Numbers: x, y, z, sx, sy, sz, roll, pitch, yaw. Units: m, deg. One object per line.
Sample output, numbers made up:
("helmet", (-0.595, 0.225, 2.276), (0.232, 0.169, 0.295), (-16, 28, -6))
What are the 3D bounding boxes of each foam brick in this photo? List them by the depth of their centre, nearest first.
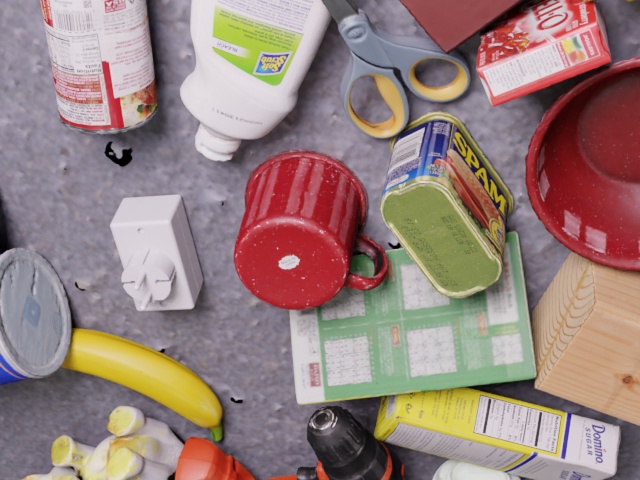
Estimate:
("foam brick", (0.092, -0.161, 0.648), (0.078, 0.053, 0.051), (-33, 114, 28))

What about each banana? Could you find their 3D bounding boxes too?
("banana", (-0.158, 0.115, 0.896), (0.197, 0.037, 0.070), (29, 125, -11))

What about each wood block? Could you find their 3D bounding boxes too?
("wood block", (0.268, 0.084, 0.771), (0.206, 0.090, 0.091), (20, 127, -5))

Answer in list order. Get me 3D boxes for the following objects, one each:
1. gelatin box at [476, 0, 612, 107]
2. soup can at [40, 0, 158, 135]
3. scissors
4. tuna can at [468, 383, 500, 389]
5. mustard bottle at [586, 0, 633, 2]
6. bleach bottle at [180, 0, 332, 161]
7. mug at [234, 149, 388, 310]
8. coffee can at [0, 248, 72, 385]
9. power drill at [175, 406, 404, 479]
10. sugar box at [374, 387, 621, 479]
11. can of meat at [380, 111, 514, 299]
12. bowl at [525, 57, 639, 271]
("gelatin box", (0.134, -0.122, 0.646), (0.073, 0.089, 0.030), (-19, 116, 21))
("soup can", (-0.145, -0.129, 0.701), (0.068, 0.068, 0.102), (4, 125, 7))
("scissors", (0.041, -0.132, 0.657), (0.096, 0.016, 0.201), (-14, 146, 3))
("tuna can", (0.117, 0.074, 0.823), (0.086, 0.033, 0.086), (5, 126, 6))
("mustard bottle", (0.231, -0.185, 0.587), (0.192, 0.058, 0.096), (-26, 120, 15))
("bleach bottle", (-0.041, -0.157, 0.668), (0.102, 0.068, 0.251), (19, 128, -6))
("mug", (-0.005, 0.001, 0.762), (0.117, 0.081, 0.093), (28, 125, -11))
("coffee can", (-0.285, 0.070, 0.845), (0.140, 0.102, 0.103), (-13, 122, 18))
("power drill", (-0.023, 0.198, 0.889), (0.188, 0.057, 0.184), (-6, 137, 26))
("sugar box", (0.138, 0.153, 0.849), (0.176, 0.048, 0.093), (12, 159, -2))
("can of meat", (0.086, -0.023, 0.728), (0.058, 0.084, 0.102), (-25, 117, 28))
("bowl", (0.216, -0.059, 0.698), (0.162, 0.055, 0.162), (5, 126, 6))
